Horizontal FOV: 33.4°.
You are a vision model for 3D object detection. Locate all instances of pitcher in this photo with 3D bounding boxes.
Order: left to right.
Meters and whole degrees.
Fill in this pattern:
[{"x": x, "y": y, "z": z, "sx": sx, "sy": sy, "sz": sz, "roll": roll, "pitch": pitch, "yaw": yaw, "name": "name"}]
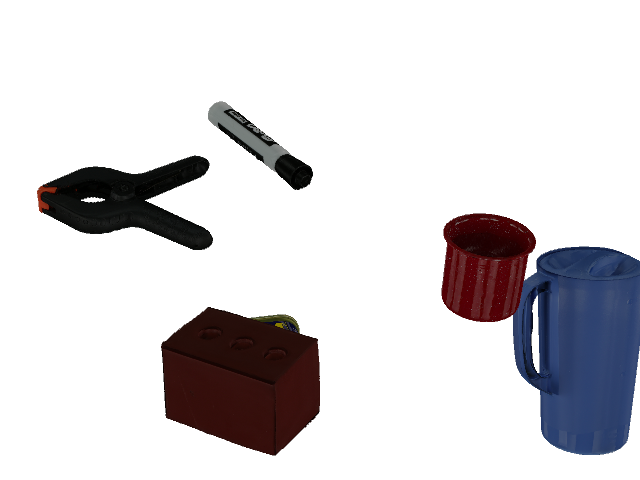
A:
[{"x": 0.321, "y": 0.137, "z": 1.314, "sx": 0.149, "sy": 0.243, "sz": 0.144, "roll": 5, "pitch": 17, "yaw": 20, "name": "pitcher"}]

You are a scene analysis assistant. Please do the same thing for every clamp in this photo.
[{"x": -0.184, "y": -0.046, "z": 1.039, "sx": 0.171, "sy": 0.039, "sz": 0.120, "roll": 9, "pitch": 39, "yaw": -4, "name": "clamp"}]

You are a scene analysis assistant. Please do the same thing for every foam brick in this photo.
[{"x": -0.046, "y": 0.080, "z": 0.617, "sx": 0.078, "sy": 0.051, "sz": 0.052, "roll": 14, "pitch": 28, "yaw": 24, "name": "foam brick"}]

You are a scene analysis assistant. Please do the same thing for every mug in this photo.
[{"x": 0.164, "y": 0.024, "z": 1.100, "sx": 0.093, "sy": 0.081, "sz": 0.117, "roll": -6, "pitch": 32, "yaw": -14, "name": "mug"}]

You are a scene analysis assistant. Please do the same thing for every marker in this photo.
[{"x": -0.043, "y": -0.068, "z": 0.758, "sx": 0.020, "sy": 0.020, "sz": 0.121, "roll": 0, "pitch": 28, "yaw": -39, "name": "marker"}]

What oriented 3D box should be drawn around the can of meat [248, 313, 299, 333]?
[{"x": -0.059, "y": 0.114, "z": 0.954, "sx": 0.102, "sy": 0.057, "sz": 0.084, "roll": -5, "pitch": 27, "yaw": -13, "name": "can of meat"}]
